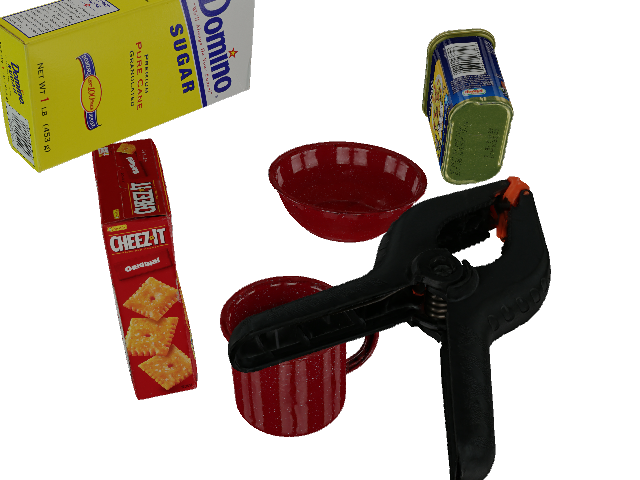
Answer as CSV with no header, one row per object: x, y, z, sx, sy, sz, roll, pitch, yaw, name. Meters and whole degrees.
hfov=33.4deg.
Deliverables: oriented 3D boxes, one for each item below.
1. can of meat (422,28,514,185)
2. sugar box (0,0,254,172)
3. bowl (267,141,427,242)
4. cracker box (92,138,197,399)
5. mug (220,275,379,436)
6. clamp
0.121,-0.109,0.883,0.057,0.084,0.102,-5,-39,-3,can of meat
-0.121,-0.119,0.695,0.175,0.093,0.048,-26,49,-33,sugar box
0.026,-0.044,1.093,0.162,0.055,0.162,3,30,-2,bowl
-0.179,0.027,1.090,0.072,0.214,0.164,-10,34,-10,cracker box
-0.012,0.081,0.766,0.117,0.081,0.093,-17,38,-21,mug
0.057,0.032,0.468,0.120,0.039,0.171,37,55,24,clamp
